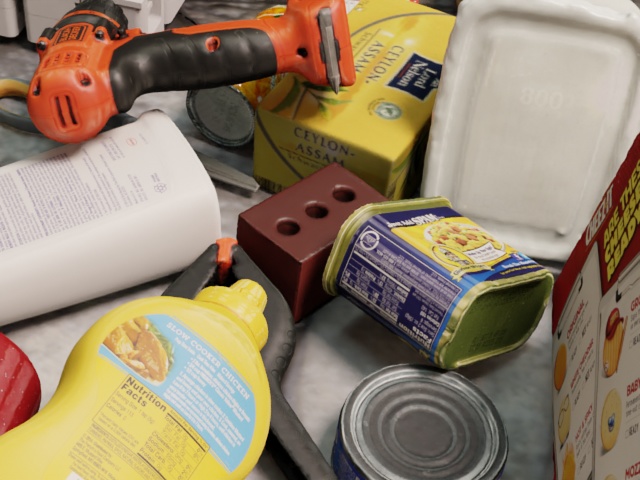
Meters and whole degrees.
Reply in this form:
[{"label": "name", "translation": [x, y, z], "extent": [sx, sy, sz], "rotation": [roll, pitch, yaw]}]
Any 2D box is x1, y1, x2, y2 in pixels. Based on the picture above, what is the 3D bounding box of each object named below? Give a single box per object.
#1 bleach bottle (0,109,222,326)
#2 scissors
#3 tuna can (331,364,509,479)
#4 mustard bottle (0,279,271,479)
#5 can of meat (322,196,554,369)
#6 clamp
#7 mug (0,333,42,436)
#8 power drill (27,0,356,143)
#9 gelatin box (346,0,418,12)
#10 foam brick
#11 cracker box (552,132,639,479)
[{"label": "bleach bottle", "translation": [-0.186, 0.004, 0.586], "extent": [0.250, 0.068, 0.103], "rotation": [-18, 45, -20]}, {"label": "scissors", "translation": [-0.124, -0.085, 0.717], "extent": [0.202, 0.016, 0.096], "rotation": [14, 45, 7]}, {"label": "tuna can", "translation": [0.049, 0.103, 0.531], "extent": [0.086, 0.034, 0.086], "rotation": [4, 44, -4]}, {"label": "mustard bottle", "translation": [-0.075, 0.081, 0.466], "extent": [0.096, 0.058, 0.191], "rotation": [43, 46, -6]}, {"label": "can of meat", "translation": [0.067, 0.022, 0.579], "extent": [0.084, 0.057, 0.101], "rotation": [35, 27, 32]}, {"label": "clamp", "translation": [-0.061, 0.072, 0.548], "extent": [0.120, 0.039, 0.171], "rotation": [-1, 46, -14]}, {"label": "mug", "translation": [-0.167, 0.094, 0.485], "extent": [0.117, 0.093, 0.081], "rotation": [33, 36, -17]}, {"label": "power drill", "translation": [-0.076, -0.120, 0.648], "extent": [0.187, 0.057, 0.184], "rotation": [-11, 29, 2]}, {"label": "gelatin box", "translation": [0.031, -0.168, 0.813], "extent": [0.089, 0.030, 0.073], "rotation": [5, 45, -3]}, {"label": "foam brick", "translation": [-0.004, 0.001, 0.618], "extent": [0.078, 0.051, 0.053], "rotation": [-32, 56, -33]}, {"label": "cracker box", "translation": [0.154, 0.072, 0.455], "extent": [0.072, 0.164, 0.213], "rotation": [9, 57, -1]}]
